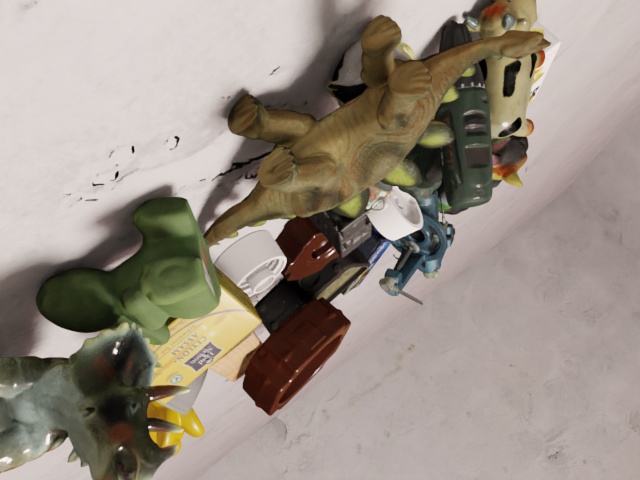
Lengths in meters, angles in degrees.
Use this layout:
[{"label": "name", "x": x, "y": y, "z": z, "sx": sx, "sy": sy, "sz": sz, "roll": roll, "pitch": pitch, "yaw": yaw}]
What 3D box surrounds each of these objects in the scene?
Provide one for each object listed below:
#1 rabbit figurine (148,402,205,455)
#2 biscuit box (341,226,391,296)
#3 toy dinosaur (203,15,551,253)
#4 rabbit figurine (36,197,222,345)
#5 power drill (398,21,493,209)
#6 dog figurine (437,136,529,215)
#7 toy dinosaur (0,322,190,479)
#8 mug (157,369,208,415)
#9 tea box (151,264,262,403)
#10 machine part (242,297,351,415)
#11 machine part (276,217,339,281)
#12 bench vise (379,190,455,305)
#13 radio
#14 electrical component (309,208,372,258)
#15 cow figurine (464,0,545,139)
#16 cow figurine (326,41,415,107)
[{"label": "rabbit figurine", "x": -0.278, "y": 0.289, "z": 0.932, "sx": 0.122, "sy": 0.163, "sz": 0.173, "roll": -6, "pitch": 126, "yaw": -40}, {"label": "biscuit box", "x": 0.088, "y": 0.034, "z": 1.151, "sx": 0.059, "sy": 0.063, "sz": 0.202, "roll": -27, "pitch": 158, "yaw": -39}, {"label": "toy dinosaur", "x": 0.005, "y": -0.081, "z": 0.565, "sx": 0.472, "sy": 0.105, "sz": 0.198, "roll": -24, "pitch": 157, "yaw": 26}, {"label": "rabbit figurine", "x": -0.200, "y": 0.046, "z": 0.567, "sx": 0.170, "sy": 0.121, "sz": 0.159, "roll": -15, "pitch": 155, "yaw": -5}, {"label": "power drill", "x": 0.169, "y": -0.150, "z": 0.745, "sx": 0.086, "sy": 0.232, "sz": 0.207, "roll": -7, "pitch": 173, "yaw": -18}, {"label": "dog figurine", "x": 0.286, "y": -0.119, "z": 0.987, "sx": 0.191, "sy": 0.108, "sz": 0.219, "roll": -45, "pitch": -172, "yaw": 5}, {"label": "toy dinosaur", "x": -0.292, "y": 0.173, "z": 0.543, "sx": 0.405, "sy": 0.131, "sz": 0.192, "roll": -19, "pitch": 168, "yaw": 42}, {"label": "mug", "x": -0.240, "y": 0.208, "z": 0.858, "sx": 0.081, "sy": 0.107, "sz": 0.109, "roll": -49, "pitch": -160, "yaw": 43}, {"label": "tea box", "x": -0.173, "y": 0.117, "z": 0.687, "sx": 0.169, "sy": 0.068, "sz": 0.098, "roll": -42, "pitch": 129, "yaw": 1}, {"label": "machine part", "x": -0.046, "y": 0.213, "z": 0.999, "sx": 0.201, "sy": 0.087, "sz": 0.201, "roll": -39, "pitch": 160, "yaw": -34}, {"label": "machine part", "x": -0.002, "y": -0.003, "z": 0.899, "sx": 0.179, "sy": 0.056, "sz": 0.179, "roll": -34, "pitch": 161, "yaw": -13}, {"label": "bench vise", "x": 0.173, "y": 0.024, "z": 1.000, "sx": 0.240, "sy": 0.129, "sz": 0.223, "roll": -51, "pitch": 153, "yaw": -37}, {"label": "radio", "x": -0.017, "y": 0.096, "z": 1.070, "sx": 0.229, "sy": 0.073, "sz": 0.131, "roll": -44, "pitch": 162, "yaw": 13}, {"label": "electrical component", "x": 0.018, "y": -0.042, "z": 0.747, "sx": 0.058, "sy": 0.115, "sz": 0.134, "roll": -35, "pitch": 160, "yaw": -9}, {"label": "cow figurine", "x": 0.244, "y": -0.233, "z": 0.720, "sx": 0.127, "sy": 0.086, "sz": 0.194, "roll": -16, "pitch": 117, "yaw": -45}, {"label": "cow figurine", "x": 0.077, "y": -0.176, "z": 0.624, "sx": 0.098, "sy": 0.068, "sz": 0.167, "roll": -40, "pitch": 159, "yaw": 21}]
